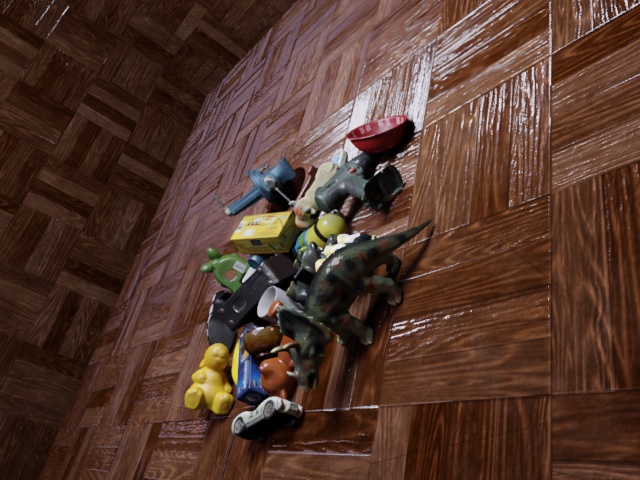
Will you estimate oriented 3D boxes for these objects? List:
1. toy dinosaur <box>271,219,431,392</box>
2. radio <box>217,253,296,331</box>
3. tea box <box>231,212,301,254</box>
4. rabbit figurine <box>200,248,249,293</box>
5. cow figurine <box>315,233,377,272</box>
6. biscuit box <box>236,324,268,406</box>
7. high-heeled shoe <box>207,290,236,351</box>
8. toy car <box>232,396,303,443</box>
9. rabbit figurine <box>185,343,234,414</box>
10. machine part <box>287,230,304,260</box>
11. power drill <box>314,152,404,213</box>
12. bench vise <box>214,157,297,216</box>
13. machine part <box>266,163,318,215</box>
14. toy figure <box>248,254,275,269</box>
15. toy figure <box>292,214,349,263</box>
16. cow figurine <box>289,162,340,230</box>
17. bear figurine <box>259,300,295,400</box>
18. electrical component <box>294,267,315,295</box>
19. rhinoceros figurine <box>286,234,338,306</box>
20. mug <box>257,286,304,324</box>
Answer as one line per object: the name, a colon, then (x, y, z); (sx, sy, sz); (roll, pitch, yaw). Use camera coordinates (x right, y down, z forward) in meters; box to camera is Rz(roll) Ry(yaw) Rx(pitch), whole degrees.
toy dinosaur: (0.048, 0.093, 1.059); (0.404, 0.192, 0.131); (-61, 29, -1)
radio: (-0.166, 0.140, 1.435); (0.229, 0.073, 0.131); (-48, -12, 23)
tea box: (-0.147, -0.018, 1.469); (0.170, 0.068, 0.098); (-1, 46, 34)
rabbit figurine: (-0.299, 0.095, 1.716); (0.170, 0.159, 0.121); (-159, 89, -78)
cow figurine: (0.061, 0.037, 1.165); (0.098, 0.068, 0.167); (-11, 18, 33)
biscuit box: (-0.167, 0.310, 1.347); (0.063, 0.059, 0.203); (-44, 31, 28)
high-heeled shoe: (-0.303, 0.263, 1.627); (0.145, 0.086, 0.249); (122, 154, -59)
toy car: (-0.117, 0.389, 1.168); (0.202, 0.073, 0.056); (-38, 35, 35)
rabbit figurine: (-0.277, 0.355, 1.429); (0.162, 0.122, 0.173); (-118, 39, -84)
machine part: (-0.068, 0.021, 1.483); (0.139, 0.039, 0.084); (-48, 48, 22)
power drill: (0.106, -0.149, 1.297); (0.232, 0.085, 0.208); (-41, 33, -17)
bench vise: (-0.175, -0.139, 1.538); (0.240, 0.128, 0.224); (-36, 23, 7)
machine part: (-0.065, -0.120, 1.580); (0.201, 0.087, 0.201); (-60, 27, -4)
toy figure: (-0.146, 0.027, 1.542); (0.154, 0.064, 0.057); (-49, -4, -43)
toy figure: (-0.004, -0.001, 1.352); (0.180, 0.089, 0.082); (-26, 48, 43)
cow figurine: (-0.003, -0.114, 1.406); (0.086, 0.127, 0.195); (28, 88, 33)
bear figurine: (-0.088, 0.254, 1.200); (0.196, 0.131, 0.120); (-54, 32, -3)
electrical component: (0.003, 0.104, 1.203); (0.075, 0.119, 0.048); (-53, 27, 7)
rhinoceros figurine: (-0.009, 0.072, 1.271); (0.073, 0.112, 0.190); (-52, -14, -76)
mug: (-0.089, 0.165, 1.310); (0.081, 0.107, 0.110); (-51, 25, 15)
